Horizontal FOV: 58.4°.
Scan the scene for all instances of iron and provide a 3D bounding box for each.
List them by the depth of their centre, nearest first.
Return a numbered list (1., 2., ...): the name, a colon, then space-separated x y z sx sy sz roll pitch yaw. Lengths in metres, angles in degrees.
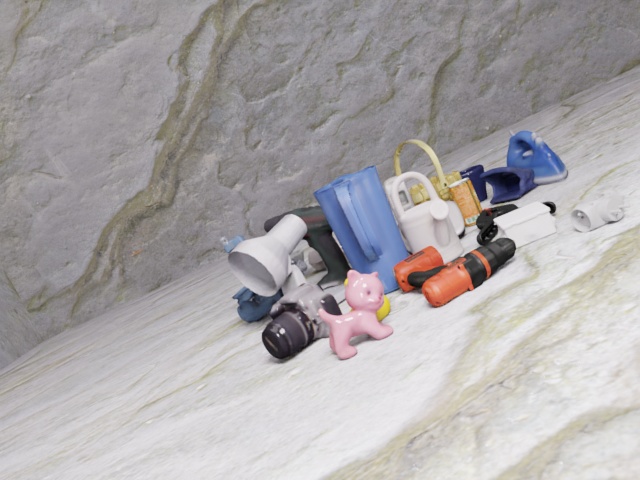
1. iron: 0.552 -0.224 1.477 0.118 0.141 0.258 -25 8 3

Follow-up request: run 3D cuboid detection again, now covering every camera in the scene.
1. camera: -0.050 0.146 1.031 0.137 0.101 0.142 -31 10 -38

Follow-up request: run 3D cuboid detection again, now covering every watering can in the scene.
1. watering can: 0.213 -0.047 1.156 0.101 0.194 0.172 -30 9 -33

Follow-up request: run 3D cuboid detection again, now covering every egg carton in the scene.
1. egg carton: 0.038 0.034 1.624 0.150 0.069 0.107 -18 10 40

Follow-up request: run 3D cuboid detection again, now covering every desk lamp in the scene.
1. desk lamp: -0.063 0.066 1.186 0.204 0.213 0.117 -31 10 -39

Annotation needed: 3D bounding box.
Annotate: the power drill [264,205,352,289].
1. power drill: -0.009 0.013 1.393 0.229 0.208 0.076 -21 9 27

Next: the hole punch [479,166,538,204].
1. hole punch: 0.470 -0.150 1.432 0.101 0.091 0.108 -30 9 -31

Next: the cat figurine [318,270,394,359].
1. cat figurine: 0.057 0.105 0.903 0.128 0.118 0.067 -27 8 -16

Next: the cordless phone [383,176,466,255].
1. cordless phone: 0.231 -0.070 1.287 0.147 0.185 0.094 -24 8 9

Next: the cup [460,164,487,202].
1. cup: 0.425 -0.152 1.570 0.118 0.095 0.091 -31 10 -38

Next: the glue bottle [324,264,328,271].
1. glue bottle: 0.014 0.005 1.506 0.037 0.173 0.078 -22 9 21

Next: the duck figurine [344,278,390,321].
1. duck figurine: 0.075 0.099 1.007 0.077 0.086 0.105 -21 9 25

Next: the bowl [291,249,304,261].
1. bowl: -0.112 0.094 1.675 0.167 0.075 0.167 -24 8 4

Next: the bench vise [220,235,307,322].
1. bench vise: -0.134 0.070 1.360 0.207 0.220 0.121 -24 8 5
